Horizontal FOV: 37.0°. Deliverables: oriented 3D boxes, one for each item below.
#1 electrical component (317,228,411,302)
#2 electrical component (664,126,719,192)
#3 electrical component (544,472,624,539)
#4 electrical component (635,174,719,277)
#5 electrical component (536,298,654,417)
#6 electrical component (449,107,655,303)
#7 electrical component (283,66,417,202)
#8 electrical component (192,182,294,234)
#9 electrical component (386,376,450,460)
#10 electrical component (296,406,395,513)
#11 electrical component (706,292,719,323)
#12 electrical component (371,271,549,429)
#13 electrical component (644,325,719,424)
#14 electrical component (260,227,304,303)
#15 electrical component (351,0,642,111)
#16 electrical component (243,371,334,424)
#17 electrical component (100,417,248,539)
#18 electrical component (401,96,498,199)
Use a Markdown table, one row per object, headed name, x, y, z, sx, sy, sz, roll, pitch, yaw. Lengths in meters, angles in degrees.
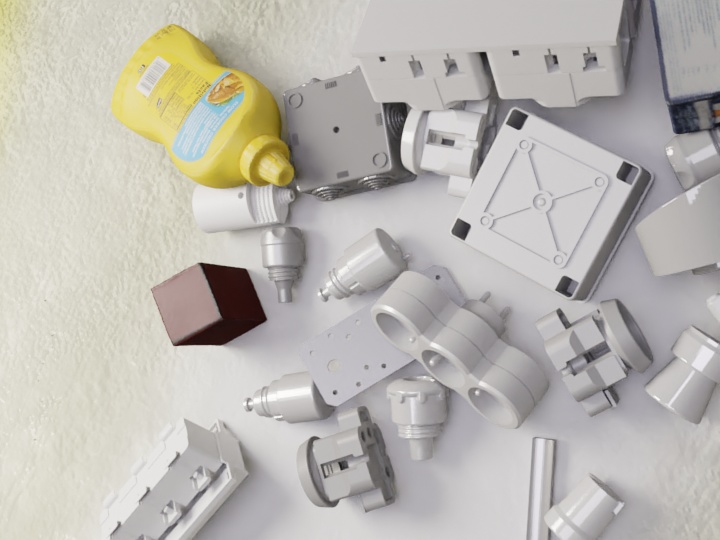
| name | x | y | z | sx | sy | sz | roll | pitch | yaw |
| --- | --- | --- | --- | --- | --- | --- | --- | --- | --- |
| electrical component | 0.000 | 0.000 | 0.848 | 0.078 | 0.040 | 0.040 | -34 | 75 | 18 |
| electrical component | 0.247 | -0.083 | 0.746 | 0.062 | 0.043 | 0.043 | -26 | 78 | 19 |
| electrical component | 0.162 | 0.174 | 0.773 | 0.040 | 0.040 | 0.046 | 41 | 98 | 19 |
| electrical component | 0.236 | -0.032 | 0.720 | 0.099 | 0.099 | 0.064 | -17 | 88 | 22 |
| electrical component | 0.170 | 0.056 | 0.764 | 0.057 | 0.058 | 0.078 | -32 | 86 | 19 |
| electrical component | 0.139 | -0.047 | 0.782 | 0.109 | 0.056 | 0.108 | 30 | 100 | 22 |
| electrical component | -0.009 | -0.108 | 0.853 | 0.100 | 0.048 | 0.099 | -11 | 83 | 22 |
| electrical component | -0.092 | -0.056 | 0.888 | 0.081 | 0.043 | 0.043 | -7 | 85 | 22 |
| electrical component | 0.046 | 0.113 | 0.823 | 0.048 | 0.048 | 0.062 | -2 | 94 | 23 |
| electrical component | -0.013 | 0.152 | 0.838 | 0.057 | 0.058 | 0.078 | -21 | 80 | 18 |
| electrical component | 0.289 | 0.020 | 0.713 | 0.096 | 0.062 | 0.061 | -38 | 74 | 17 |
| electrical component | 0.083 | 0.047 | 0.800 | 0.138 | 0.052 | 0.073 | 38 | 65 | 8 |
| electrical component | 0.231 | 0.072 | 0.745 | 0.045 | 0.045 | 0.055 | 36 | 101 | 20 |
| electrical component | -0.063 | -0.004 | 0.879 | 0.035 | 0.035 | 0.061 | -4 | 89 | 23 |
| electrical component | 0.101 | -0.176 | 0.777 | 0.186 | 0.060 | 0.105 | 2 | 55 | 23 |
| electrical component | -0.057 | 0.104 | 0.868 | 0.078 | 0.040 | 0.040 | -11 | 84 | 22 |
| electrical component | -0.157 | 0.184 | 0.887 | 0.121 | 0.063 | 0.078 | -50 | 30 | 14 |
| electrical component | 0.067 | -0.097 | 0.816 | 0.057 | 0.058 | 0.078 | 13 | 94 | 20 |
